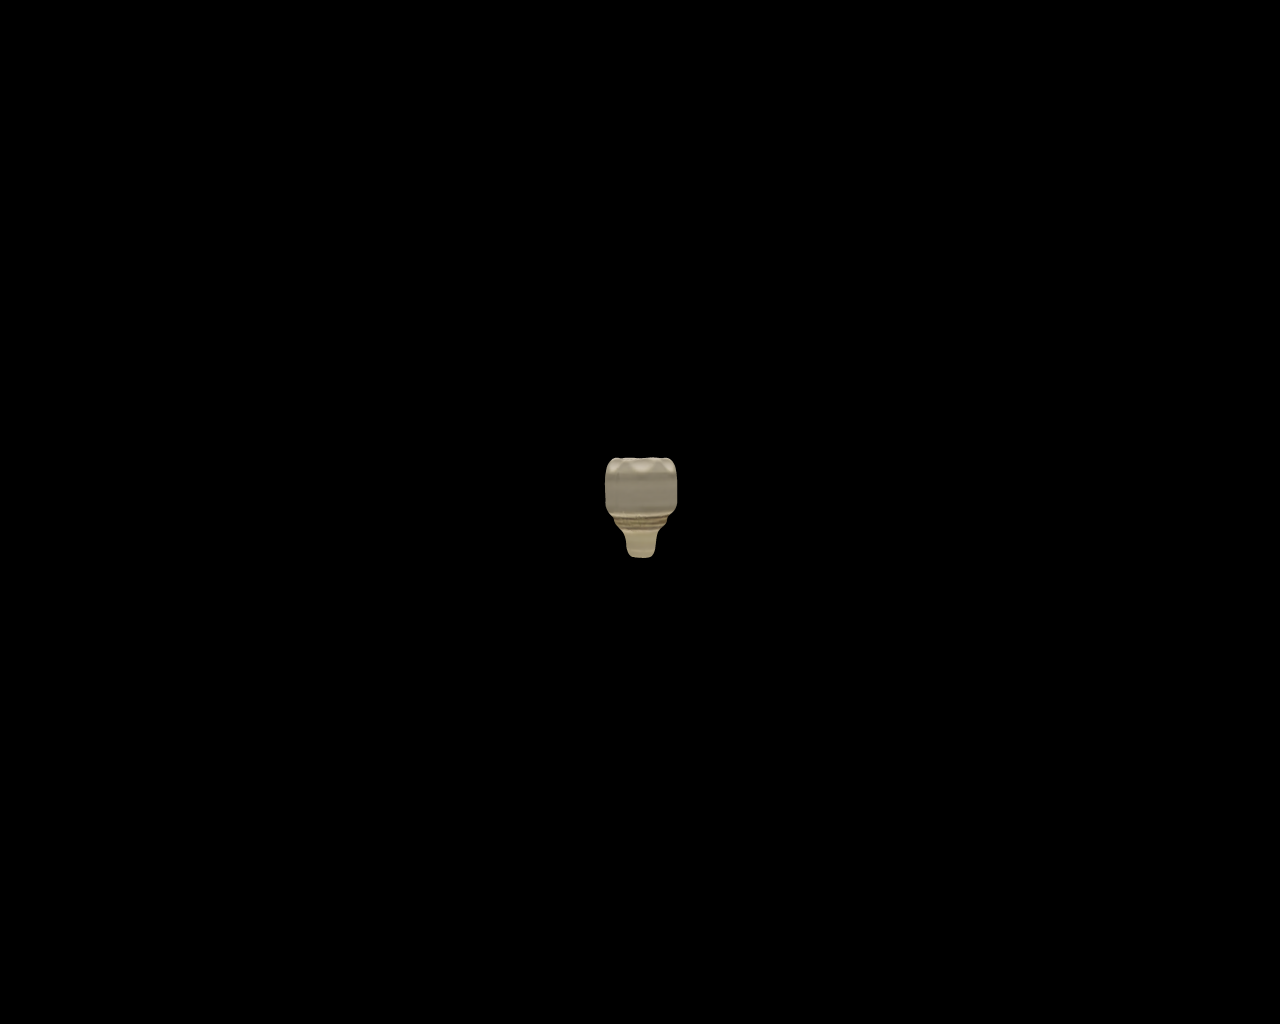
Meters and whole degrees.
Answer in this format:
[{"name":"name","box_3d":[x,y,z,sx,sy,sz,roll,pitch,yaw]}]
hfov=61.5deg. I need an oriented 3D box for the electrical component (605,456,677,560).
[{"name":"electrical component","box_3d":[0.001,-0.003,0.650,0.043,0.062,0.043,0,4,0]}]
